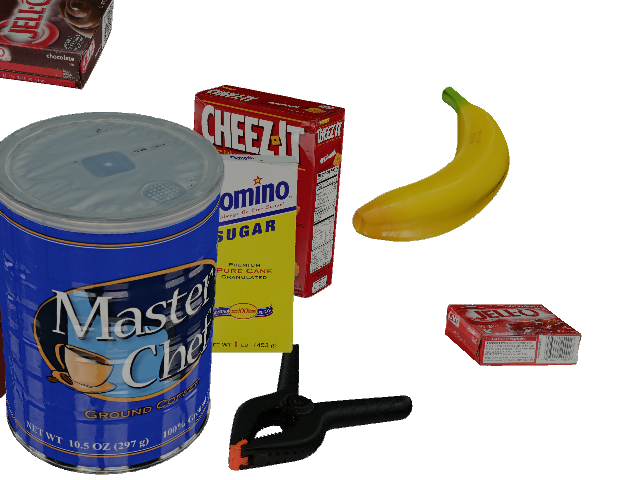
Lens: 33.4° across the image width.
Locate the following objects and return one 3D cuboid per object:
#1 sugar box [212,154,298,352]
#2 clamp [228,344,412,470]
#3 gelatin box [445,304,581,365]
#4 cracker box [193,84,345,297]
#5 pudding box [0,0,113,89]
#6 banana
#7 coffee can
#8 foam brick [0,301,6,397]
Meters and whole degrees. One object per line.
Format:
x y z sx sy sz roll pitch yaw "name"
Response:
-0.069 0.012 0.962 0.093 0.176 0.048 0 14 -6 "sugar box"
-0.013 0.180 1.092 0.165 0.036 0.209 17 28 25 "clamp"
0.156 0.076 0.873 0.089 0.030 0.073 1 15 -15 "gelatin box"
-0.065 -0.056 1.218 0.164 0.214 0.072 15 23 26 "cracker box"
-0.224 -0.169 0.870 0.090 0.039 0.113 8 35 -1 "pudding box"
0.085 -0.043 0.709 0.070 0.037 0.197 19 35 14 "banana"
-0.100 0.024 0.506 0.102 0.140 0.103 5 32 -3 "coffee can"
-0.226 0.069 0.719 0.053 0.051 0.078 9 28 25 "foam brick"
